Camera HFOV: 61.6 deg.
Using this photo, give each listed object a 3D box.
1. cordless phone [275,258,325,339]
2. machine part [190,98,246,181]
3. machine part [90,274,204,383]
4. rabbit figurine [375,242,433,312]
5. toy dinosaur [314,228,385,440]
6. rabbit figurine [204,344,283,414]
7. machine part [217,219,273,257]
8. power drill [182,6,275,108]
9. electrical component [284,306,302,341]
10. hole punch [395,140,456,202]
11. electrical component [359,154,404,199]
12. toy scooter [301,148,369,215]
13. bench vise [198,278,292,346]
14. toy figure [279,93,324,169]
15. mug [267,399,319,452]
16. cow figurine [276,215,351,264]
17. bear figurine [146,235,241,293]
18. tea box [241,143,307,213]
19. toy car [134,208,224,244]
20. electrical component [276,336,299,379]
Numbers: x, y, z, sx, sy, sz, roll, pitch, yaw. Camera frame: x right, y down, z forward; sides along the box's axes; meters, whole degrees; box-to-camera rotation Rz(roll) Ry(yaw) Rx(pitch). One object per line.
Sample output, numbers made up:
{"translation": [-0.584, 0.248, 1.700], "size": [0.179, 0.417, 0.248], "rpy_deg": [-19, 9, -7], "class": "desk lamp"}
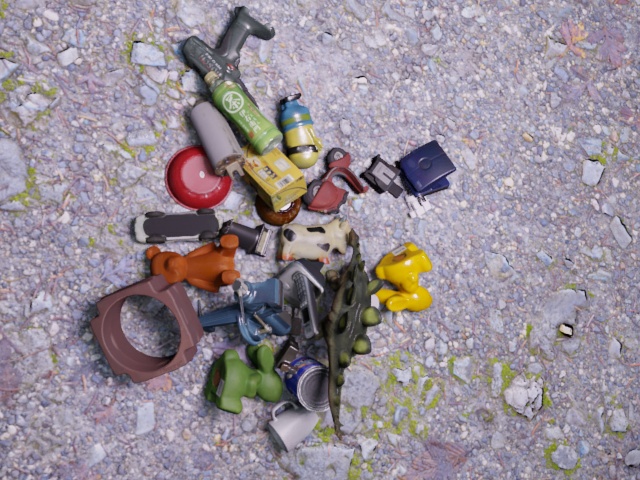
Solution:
{"translation": [-0.040, 0.147, 1.239], "size": [0.089, 0.146, 0.184], "rpy_deg": [6, 62, -28], "class": "cordless phone"}
{"translation": [-0.236, -0.231, 1.229], "size": [0.079, 0.079, 0.243], "rpy_deg": [-22, 66, -16], "class": "machine part"}
{"translation": [-0.369, 0.188, 1.158], "size": [0.201, 0.087, 0.200], "rpy_deg": [-22, 97, 8], "class": "machine part"}
{"translation": [0.221, 0.116, 1.350], "size": [0.162, 0.122, 0.173], "rpy_deg": [-35, 115, -12], "class": "rabbit figurine"}
{"translation": [0.056, 0.186, 1.170], "size": [0.105, 0.198, 0.471], "rpy_deg": [13, 68, -14], "class": "toy dinosaur"}
{"translation": [-0.162, 0.319, 1.245], "size": [0.170, 0.121, 0.159], "rpy_deg": [19, 74, -32], "class": "rabbit figurine"}
{"translation": [-0.174, -0.010, 1.268], "size": [0.138, 0.039, 0.084], "rpy_deg": [20, 88, -40], "class": "machine part"}
{"translation": [-0.195, -0.437, 1.293], "size": [0.232, 0.086, 0.207], "rpy_deg": [35, 86, -8], "class": "power drill"}
{"translation": [-0.077, 0.207, 1.305], "size": [0.063, 0.021, 0.094], "rpy_deg": [8, 85, -15], "class": "electrical component"}
{"translation": [0.273, -0.181, 1.372], "size": [0.116, 0.092, 0.142], "rpy_deg": [-21, 66, -18], "class": "hole punch"}
{"translation": [0.169, -0.155, 1.384], "size": [0.119, 0.048, 0.075], "rpy_deg": [41, 78, -8], "class": "electrical component"}
{"translation": [0.046, -0.130, 1.336], "size": [0.135, 0.075, 0.184], "rpy_deg": [35, 74, -10], "class": "toy scooter"}
{"translation": [-0.179, 0.165, 1.191], "size": [0.241, 0.223, 0.129], "rpy_deg": [-15, 64, 17], "class": "bench vise"}
{"translation": [-0.054, -0.262, 1.314], "size": [0.089, 0.082, 0.180], "rpy_deg": [-21, 97, -4], "class": "toy figure"}
{"translation": [-0.064, 0.423, 1.268], "size": [0.107, 0.081, 0.109], "rpy_deg": [-30, 98, -26], "class": "mug"}
{"translation": [-0.003, -0.004, 1.311], "size": [0.195, 0.085, 0.127], "rpy_deg": [4, 92, -14], "class": "cow figurine"}
{"translation": [-0.287, 0.055, 1.206], "size": [0.196, 0.132, 0.120], "rpy_deg": [3, 72, -21], "class": "bear figurine"}
{"translation": [-0.119, -0.156, 1.252], "size": [0.098, 0.068, 0.170], "rpy_deg": [-33, 58, -15], "class": "tea box"}
{"translation": [-0.321, -0.031, 1.237], "size": [0.202, 0.056, 0.073], "rpy_deg": [-4, 81, -17], "class": "toy car"}
{"translation": [-0.071, 0.274, 1.245], "size": [0.045, 0.102, 0.078], "rpy_deg": [34, 90, -10], "class": "electrical component"}
